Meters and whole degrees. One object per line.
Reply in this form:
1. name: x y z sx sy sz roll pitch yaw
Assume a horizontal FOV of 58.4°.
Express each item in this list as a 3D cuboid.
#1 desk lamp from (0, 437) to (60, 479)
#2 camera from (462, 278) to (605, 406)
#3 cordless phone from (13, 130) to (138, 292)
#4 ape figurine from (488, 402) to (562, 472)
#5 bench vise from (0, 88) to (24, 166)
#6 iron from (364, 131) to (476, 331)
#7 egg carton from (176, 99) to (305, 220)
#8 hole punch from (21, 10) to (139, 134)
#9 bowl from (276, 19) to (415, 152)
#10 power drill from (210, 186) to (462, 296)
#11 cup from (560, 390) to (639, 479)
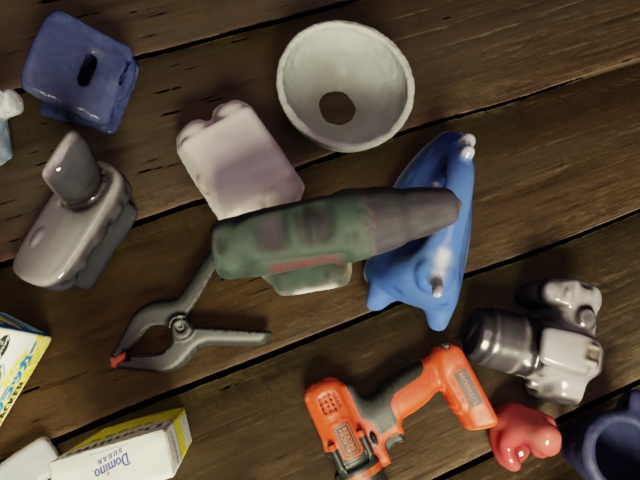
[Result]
1. desk lamp: -0.327 0.270 0.473 0.203 0.213 0.118 -35 84 -14
2. camera: 0.244 0.106 0.657 0.137 0.100 0.143 15 75 -5
3. cordless phone: -0.258 -0.028 0.566 0.094 0.185 0.148 24 75 -2
4. ape figurine: 0.232 0.217 0.634 0.078 0.092 0.076 -18 80 -12
5. bench vise: -0.414 -0.133 0.548 0.208 0.219 0.121 -33 84 -14
6. iron: 0.137 -0.035 0.652 0.118 0.141 0.258 17 75 -4
7. egg carton: -0.094 -0.084 0.664 0.107 0.069 0.150 -34 84 -14
8. hole punch: -0.267 -0.190 0.650 0.101 0.091 0.109 15 75 -5
9. bowl: 0.027 -0.176 0.701 0.167 0.074 0.167 2 77 -8
10. power drill: 0.005 0.002 0.588 0.230 0.208 0.075 -10 79 -11
11. cup: 0.318 0.223 0.645 0.091 0.095 0.118 25 75 -2
